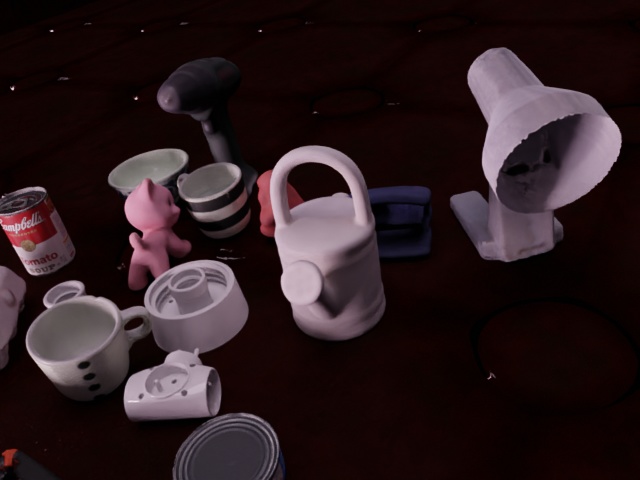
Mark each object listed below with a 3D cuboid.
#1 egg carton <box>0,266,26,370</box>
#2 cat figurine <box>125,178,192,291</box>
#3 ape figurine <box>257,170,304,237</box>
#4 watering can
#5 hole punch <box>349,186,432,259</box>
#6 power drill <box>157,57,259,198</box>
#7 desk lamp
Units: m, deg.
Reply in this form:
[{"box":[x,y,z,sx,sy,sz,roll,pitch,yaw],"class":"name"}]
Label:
[{"box":[-0.395,0.093,0.649,0.107,0.069,0.150,-16,35,-8],"class":"egg carton"},{"box":[-0.212,-0.018,0.716,0.067,0.118,0.127,-7,34,5],"class":"cat figurine"},{"box":[-0.056,-0.050,0.743,0.076,0.092,0.078,10,39,27],"class":"ape figurine"},{"box":[0.007,0.002,0.560,0.101,0.194,0.172,-13,34,-2],"class":"watering can"},{"box":[0.080,-0.038,0.689,0.108,0.091,0.101,-3,35,11],"class":"hole punch"},{"box":[-0.153,-0.159,0.824,0.075,0.209,0.229,-4,35,10],"class":"power drill"},{"box":[0.208,-0.082,0.609,0.118,0.214,0.203,-13,34,-3],"class":"desk lamp"}]
